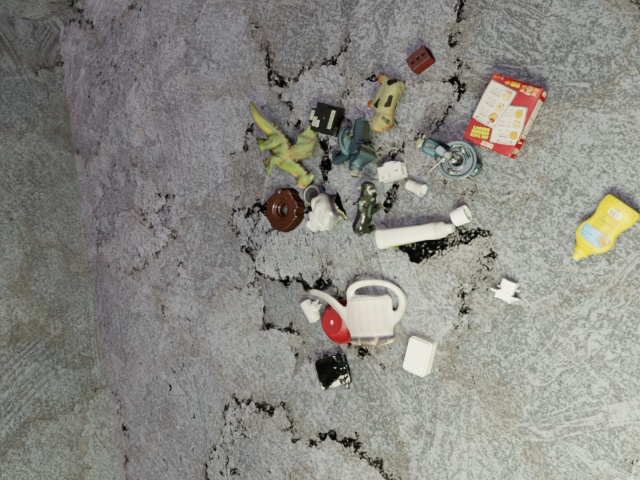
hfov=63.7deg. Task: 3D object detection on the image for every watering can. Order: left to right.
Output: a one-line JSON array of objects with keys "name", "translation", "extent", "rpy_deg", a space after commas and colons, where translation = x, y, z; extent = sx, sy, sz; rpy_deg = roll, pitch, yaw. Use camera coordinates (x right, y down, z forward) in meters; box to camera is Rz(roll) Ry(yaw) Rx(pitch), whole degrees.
[{"name": "watering can", "translation": [0.130, 0.251, 1.764], "extent": [0.346, 0.103, 0.226], "rpy_deg": [-7, 82, 23]}]

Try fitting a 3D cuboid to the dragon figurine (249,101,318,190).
[{"name": "dragon figurine", "translation": [-0.128, -0.383, 2.019], "extent": [0.242, 0.122, 0.412], "rpy_deg": [-15, 85, 2]}]

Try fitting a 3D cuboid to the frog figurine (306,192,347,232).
[{"name": "frog figurine", "translation": [0.006, -0.095, 1.897], "extent": [0.158, 0.124, 0.137], "rpy_deg": [-27, 91, 20]}]
